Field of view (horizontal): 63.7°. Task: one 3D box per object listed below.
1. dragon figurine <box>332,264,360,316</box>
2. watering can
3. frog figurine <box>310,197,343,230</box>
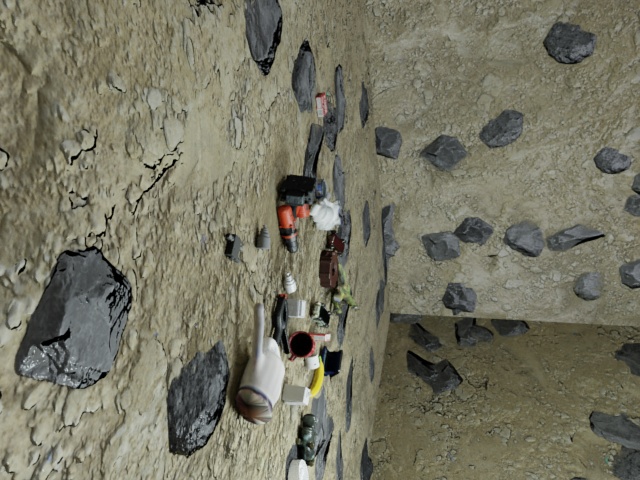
[{"bbox_3d":[0.098,0.226,2.494,0.403,0.122,0.247,61,16,-65],"label":"dragon figurine"},{"bbox_3d":[-0.167,0.357,1.424,0.230,0.104,0.339,-71,157,-49],"label":"watering can"},{"bbox_3d":[0.006,-0.107,2.132,0.160,0.123,0.136,-3,105,-39],"label":"frog figurine"}]
